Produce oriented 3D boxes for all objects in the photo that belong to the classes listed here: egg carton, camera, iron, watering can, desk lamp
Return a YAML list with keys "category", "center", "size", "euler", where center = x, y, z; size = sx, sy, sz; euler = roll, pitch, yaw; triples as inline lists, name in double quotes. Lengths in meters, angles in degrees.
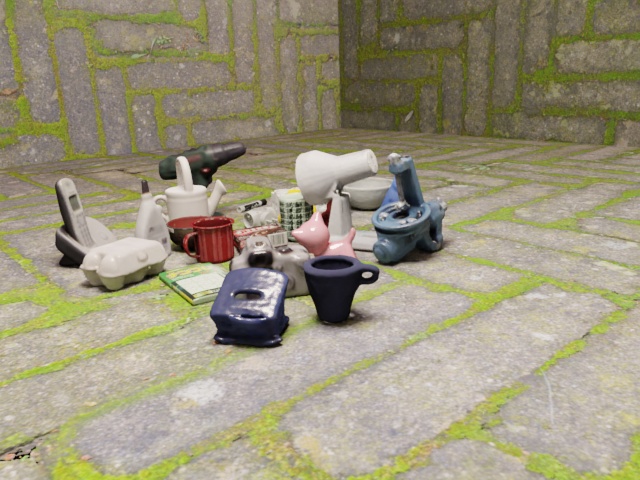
- category: "egg carton"
  center: [-0.376, 0.043, 1.109]
  size: [0.107, 0.069, 0.151]
  euler: [8, 19, 30]
- category: "camera"
  center: [-0.094, 0.039, 1.033]
  size: [0.143, 0.101, 0.136]
  euler: [-5, 17, -11]
- category: "iron"
  center: [0.203, -0.115, 1.449]
  size: [0.118, 0.141, 0.258]
  euler: [0, 16, 6]
- category: "watering can"
  center: [-0.317, -0.107, 1.391]
  size: [0.173, 0.194, 0.100]
  euler: [-17, 22, -42]
- category: "desk lamp"
  center: [0.053, -0.095, 1.272]
  size: [0.202, 0.214, 0.118]
  euler: [5, 18, 22]

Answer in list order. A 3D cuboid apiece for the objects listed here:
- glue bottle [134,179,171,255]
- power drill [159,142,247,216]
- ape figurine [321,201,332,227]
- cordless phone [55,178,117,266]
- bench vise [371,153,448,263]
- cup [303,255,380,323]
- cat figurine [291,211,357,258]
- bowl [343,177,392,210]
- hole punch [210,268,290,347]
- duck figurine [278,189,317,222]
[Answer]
- category: "glue bottle"
  center: [-0.361, -0.043, 1.215]
  size: [0.037, 0.173, 0.078]
  euler: [9, 20, 34]
- category: "power drill"
  center: [-0.302, -0.150, 1.511]
  size: [0.230, 0.208, 0.075]
  euler: [-4, 17, -8]
- category: "ape figurine"
  center: [0.039, -0.068, 1.398]
  size: [0.078, 0.092, 0.076]
  euler: [-3, 16, -2]
- category: "cordless phone"
  center: [-0.506, -0.047, 1.225]
  size: [0.094, 0.185, 0.147]
  euler: [-2, 16, 2]
- category: "bench vise"
  center: [0.181, -0.077, 1.183]
  size: [0.121, 0.220, 0.208]
  euler: [7, 19, 29]
- category: "cup"
  center: [0.034, 0.079, 0.892]
  size: [0.117, 0.095, 0.092]
  euler: [0, 17, 7]
- category: "cat figurine"
  center: [0.010, 0.004, 1.110]
  size: [0.128, 0.118, 0.067]
  euler: [-2, 16, -1]
- category: "bowl"
  center: [0.135, -0.127, 1.620]
  size: [0.167, 0.075, 0.167]
  euler: [-2, 16, 1]
- category: "hole punch"
  center: [-0.101, 0.098, 0.850]
  size: [0.108, 0.091, 0.101]
  euler: [2, 17, 12]
- category: "duck figurine"
  center: [-0.060, -0.091, 1.500]
  size: [0.105, 0.086, 0.077]
  euler: [-8, 18, -21]
